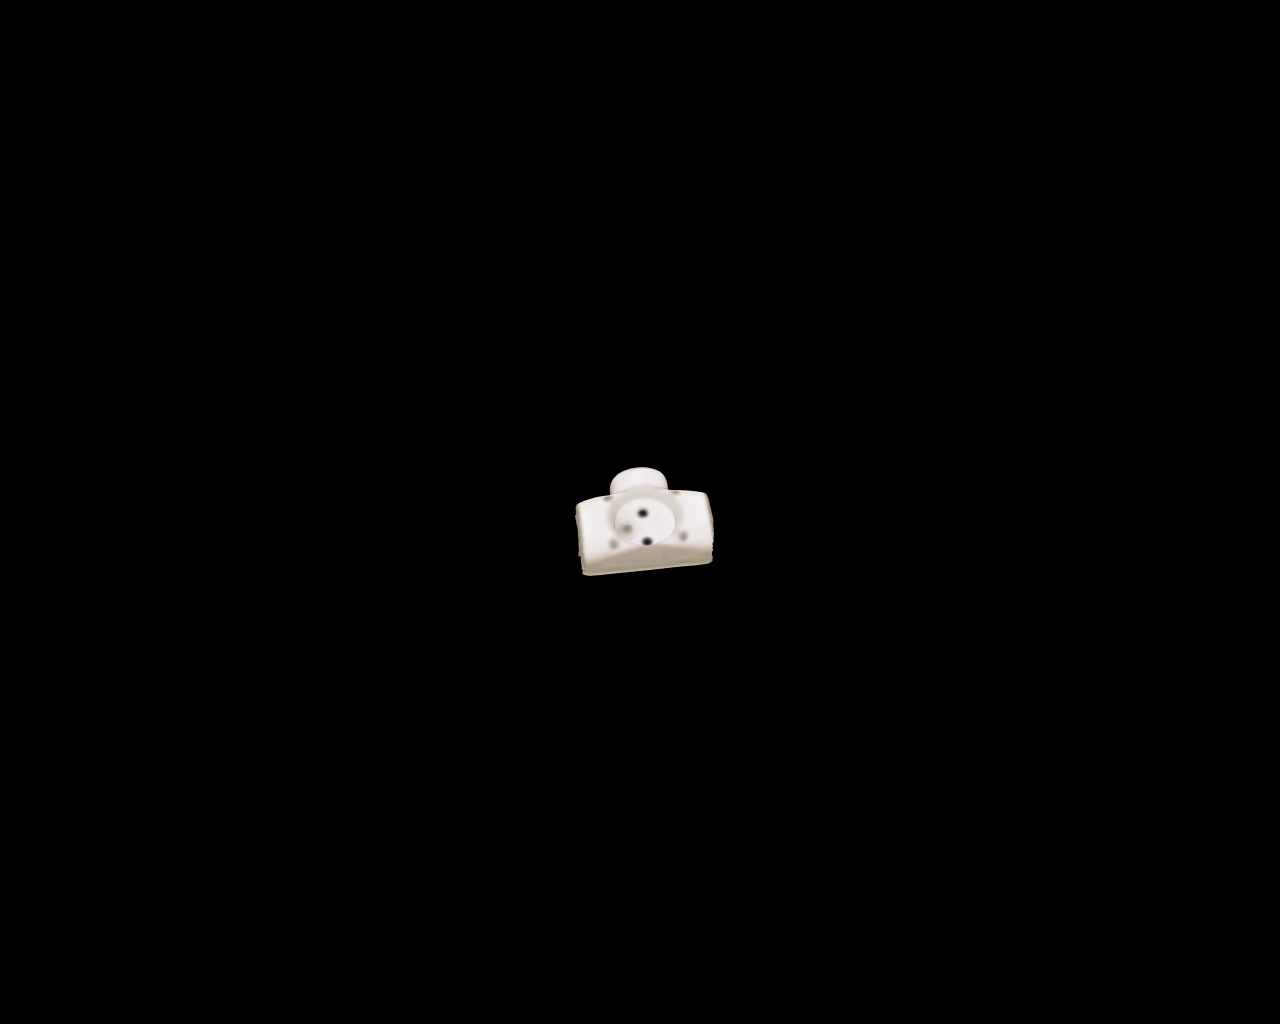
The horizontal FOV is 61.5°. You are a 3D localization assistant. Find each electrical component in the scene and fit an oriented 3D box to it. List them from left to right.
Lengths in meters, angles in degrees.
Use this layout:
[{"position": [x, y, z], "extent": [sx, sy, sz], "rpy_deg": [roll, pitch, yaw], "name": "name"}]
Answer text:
[{"position": [0.001, -0.003, 0.650], "extent": [0.077, 0.079, 0.044], "rpy_deg": [-5, -31, -3], "name": "electrical component"}]
